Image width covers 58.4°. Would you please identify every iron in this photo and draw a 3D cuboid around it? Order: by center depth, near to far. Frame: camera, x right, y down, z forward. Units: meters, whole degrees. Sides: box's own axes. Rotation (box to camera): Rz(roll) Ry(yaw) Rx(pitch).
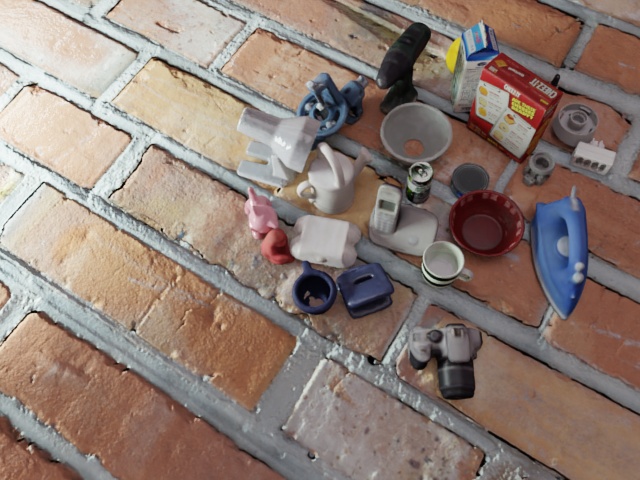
[{"bbox_3d":[0.514,0.022,1.179,0.118,0.141,0.258,2,66,4],"label":"iron"}]

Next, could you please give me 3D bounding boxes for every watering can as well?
[{"bbox_3d":[0.031,-0.148,1.253,0.100,0.194,0.173,38,73,18],"label":"watering can"}]

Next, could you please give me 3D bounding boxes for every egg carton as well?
[{"bbox_3d":[0.012,0.004,1.255,0.150,0.069,0.107,9,67,7],"label":"egg carton"}]

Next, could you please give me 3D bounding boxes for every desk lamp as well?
[{"bbox_3d":[-0.096,-0.206,1.275,0.203,0.214,0.118,15,68,10],"label":"desk lamp"}]

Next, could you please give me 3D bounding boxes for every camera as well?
[{"bbox_3d":[0.249,0.239,1.120,0.143,0.101,0.137,-2,66,3],"label":"camera"}]

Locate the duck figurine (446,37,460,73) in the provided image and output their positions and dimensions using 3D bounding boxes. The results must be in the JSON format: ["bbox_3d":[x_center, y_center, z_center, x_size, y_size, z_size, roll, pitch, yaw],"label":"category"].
[{"bbox_3d":[0.360,-0.476,1.439,0.077,0.086,0.104,-2,66,3],"label":"duck figurine"}]

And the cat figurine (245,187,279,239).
[{"bbox_3d":[-0.132,-0.060,1.265,0.067,0.118,0.127,-21,67,-6],"label":"cat figurine"}]

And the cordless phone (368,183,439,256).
[{"bbox_3d":[0.179,-0.048,1.205,0.147,0.185,0.094,14,68,10],"label":"cordless phone"}]

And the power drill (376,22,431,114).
[{"bbox_3d":[0.189,-0.385,1.341,0.075,0.208,0.230,24,70,13],"label":"power drill"}]

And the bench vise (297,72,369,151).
[{"bbox_3d":[0.021,-0.331,1.320,0.121,0.220,0.207,26,70,14],"label":"bench vise"}]

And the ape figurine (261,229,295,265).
[{"bbox_3d":[-0.093,0.008,1.247,0.076,0.092,0.078,11,67,8],"label":"ape figurine"}]

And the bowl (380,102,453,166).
[{"bbox_3d":[0.223,-0.235,1.346,0.167,0.075,0.167,-1,66,3],"label":"bowl"}]

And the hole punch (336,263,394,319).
[{"bbox_3d":[0.091,0.099,1.197,0.108,0.091,0.101,-20,66,-6],"label":"hole punch"}]

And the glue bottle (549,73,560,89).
[{"bbox_3d":[0.517,-0.319,1.312,0.037,0.173,0.078,17,68,11],"label":"glue bottle"}]

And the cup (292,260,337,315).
[{"bbox_3d":[-0.013,0.108,1.196,0.091,0.095,0.117,-18,66,-4],"label":"cup"}]
